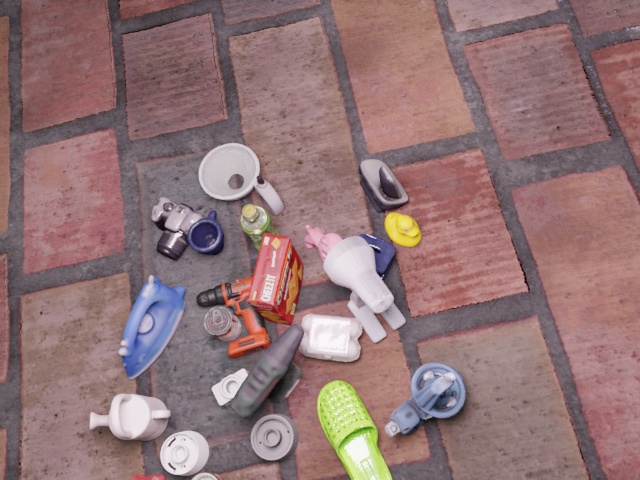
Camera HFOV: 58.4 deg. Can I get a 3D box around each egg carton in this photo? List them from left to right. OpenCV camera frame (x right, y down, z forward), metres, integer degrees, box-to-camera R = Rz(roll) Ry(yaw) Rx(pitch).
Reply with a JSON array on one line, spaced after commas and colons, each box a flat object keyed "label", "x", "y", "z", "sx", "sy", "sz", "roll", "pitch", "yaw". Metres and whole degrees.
[{"label": "egg carton", "x": 0.025, "y": 0.235, "z": 1.371, "sx": 0.150, "sy": 0.069, "sz": 0.107, "roll": 4, "pitch": 71, "yaw": 8}]

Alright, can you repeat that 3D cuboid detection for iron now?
[{"label": "iron", "x": -0.432, "y": 0.210, "z": 1.396, "sx": 0.118, "sy": 0.141, "sz": 0.258, "roll": 16, "pitch": 73, "yaw": 13}]

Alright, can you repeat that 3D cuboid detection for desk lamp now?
[{"label": "desk lamp", "x": 0.109, "y": 0.113, "z": 1.327, "sx": 0.118, "sy": 0.214, "sz": 0.203, "roll": -34, "pitch": 70, "yaw": -6}]

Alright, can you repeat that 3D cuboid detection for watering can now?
[{"label": "watering can", "x": -0.433, "y": 0.405, "z": 1.298, "sx": 0.173, "sy": 0.194, "sz": 0.101, "roll": -28, "pitch": 69, "yaw": -3}]

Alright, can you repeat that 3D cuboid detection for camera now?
[{"label": "camera", "x": -0.386, "y": -0.028, "z": 1.498, "sx": 0.143, "sy": 0.101, "sz": 0.137, "roll": 23, "pitch": 75, "yaw": 14}]

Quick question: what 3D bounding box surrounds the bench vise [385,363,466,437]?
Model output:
[{"label": "bench vise", "x": 0.235, "y": 0.350, "z": 1.223, "sx": 0.121, "sy": 0.220, "sz": 0.207, "roll": 31, "pitch": 77, "yaw": 16}]

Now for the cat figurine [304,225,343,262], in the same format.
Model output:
[{"label": "cat figurine", "x": 0.013, "y": 0.005, "z": 1.429, "sx": 0.127, "sy": 0.118, "sz": 0.067, "roll": 39, "pitch": 79, "yaw": 18}]

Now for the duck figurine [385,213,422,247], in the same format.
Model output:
[{"label": "duck figurine", "x": 0.208, "y": -0.036, "z": 1.437, "sx": 0.104, "sy": 0.086, "sz": 0.077, "roll": 42, "pitch": 80, "yaw": 18}]

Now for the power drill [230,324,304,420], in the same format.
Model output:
[{"label": "power drill", "x": -0.102, "y": 0.299, "z": 1.288, "sx": 0.075, "sy": 0.208, "sz": 0.230, "roll": 34, "pitch": 78, "yaw": 17}]

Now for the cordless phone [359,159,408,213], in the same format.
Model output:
[{"label": "cordless phone", "x": 0.156, "y": -0.161, "z": 1.435, "sx": 0.094, "sy": 0.185, "sz": 0.147, "roll": -32, "pitch": 70, "yaw": -5}]

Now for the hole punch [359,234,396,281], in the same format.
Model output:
[{"label": "hole punch", "x": 0.126, "y": 0.036, "z": 1.418, "sx": 0.108, "sy": 0.091, "sz": 0.101, "roll": 22, "pitch": 74, "yaw": 14}]

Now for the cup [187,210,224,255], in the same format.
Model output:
[{"label": "cup", "x": -0.282, "y": -0.011, "z": 1.483, "sx": 0.091, "sy": 0.095, "sz": 0.118, "roll": 10, "pitch": 72, "yaw": 11}]

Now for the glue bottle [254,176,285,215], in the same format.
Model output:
[{"label": "glue bottle", "x": -0.139, "y": -0.124, "z": 1.464, "sx": 0.078, "sy": 0.173, "sz": 0.037, "roll": 41, "pitch": 80, "yaw": 19}]

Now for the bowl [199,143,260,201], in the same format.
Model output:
[{"label": "bowl", "x": -0.237, "y": -0.172, "z": 1.546, "sx": 0.167, "sy": 0.075, "sz": 0.167, "roll": -2, "pitch": 70, "yaw": 6}]

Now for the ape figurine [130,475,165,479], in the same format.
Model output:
[{"label": "ape figurine", "x": -0.401, "y": 0.561, "z": 1.293, "sx": 0.077, "sy": 0.092, "sz": 0.076, "roll": 30, "pitch": 76, "yaw": 16}]
